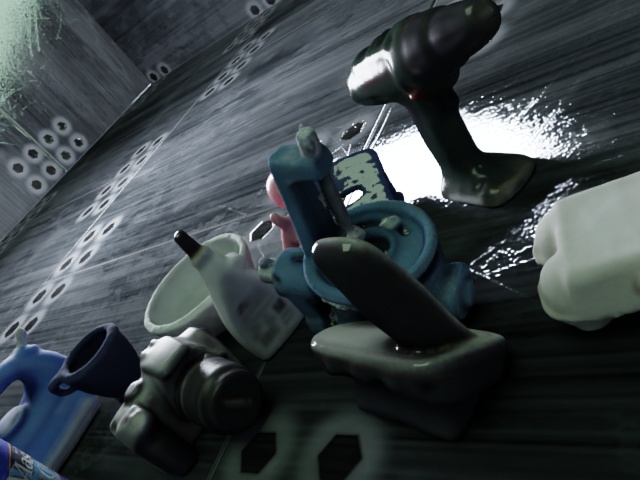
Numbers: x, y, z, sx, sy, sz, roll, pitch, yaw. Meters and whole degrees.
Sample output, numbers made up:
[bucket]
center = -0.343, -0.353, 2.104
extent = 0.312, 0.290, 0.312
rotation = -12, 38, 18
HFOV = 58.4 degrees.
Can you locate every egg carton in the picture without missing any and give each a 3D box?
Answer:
[egg carton]
center = 0.227, 0.005, 0.402
extent = 0.150, 0.070, 0.107
rotation = -22, 33, 30

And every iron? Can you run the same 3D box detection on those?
[iron]
center = -0.405, 0.246, 0.745
extent = 0.118, 0.142, 0.258
rotation = -18, 35, 35

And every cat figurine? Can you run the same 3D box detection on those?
[cat figurine]
center = -0.036, -0.050, 0.751
extent = 0.067, 0.118, 0.128
rotation = -23, 33, 29

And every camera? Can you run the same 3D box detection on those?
[camera]
center = -0.133, 0.160, 0.583
extent = 0.136, 0.101, 0.143
rotation = 1, 48, 51

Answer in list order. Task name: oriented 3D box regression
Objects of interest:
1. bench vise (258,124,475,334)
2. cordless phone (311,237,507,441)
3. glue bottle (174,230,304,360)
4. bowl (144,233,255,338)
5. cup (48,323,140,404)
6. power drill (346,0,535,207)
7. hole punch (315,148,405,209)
[bench vise]
center = 0.003, 0.010, 0.507
extent = 0.207, 0.220, 0.121
rotation = -24, 32, 28
[cordless phone]
center = 0.039, 0.056, 0.432
extent = 0.147, 0.185, 0.094
rotation = -4, 44, 48
[glue bottle]
center = -0.093, 0.051, 0.615
extent = 0.078, 0.173, 0.037
rotation = -49, 29, -16
[bowl]
center = -0.142, 0.074, 0.746
extent = 0.167, 0.075, 0.167
rotation = -29, 30, 19
[cup]
center = -0.278, 0.178, 0.740
extent = 0.118, 0.095, 0.091
rotation = -39, 28, 1
[power drill]
center = 0.127, -0.133, 0.575
extent = 0.076, 0.209, 0.228
rotation = -48, 29, -14
[hole punch]
center = 0.043, -0.039, 0.667
extent = 0.108, 0.091, 0.101
rotation = -29, 30, 20
